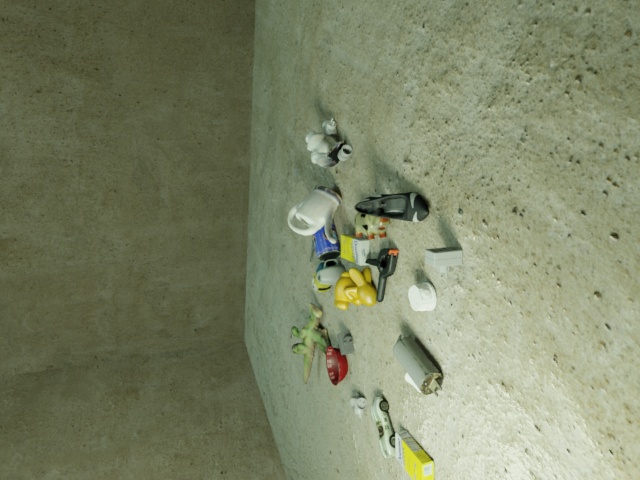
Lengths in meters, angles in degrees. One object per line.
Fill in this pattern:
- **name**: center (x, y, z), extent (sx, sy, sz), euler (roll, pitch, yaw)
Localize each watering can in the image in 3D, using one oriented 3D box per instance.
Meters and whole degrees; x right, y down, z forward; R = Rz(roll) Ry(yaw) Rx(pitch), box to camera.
- **watering can**: center (0.006, -0.102, 2.034), extent (0.350, 0.226, 0.102), euler (23, -19, 50)

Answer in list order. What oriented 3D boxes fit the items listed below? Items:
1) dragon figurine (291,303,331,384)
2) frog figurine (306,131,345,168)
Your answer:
- **dragon figurine**: center (-0.027, 0.488, 2.382), extent (0.122, 0.410, 0.242), euler (-6, 1, -27)
- **frog figurine**: center (0.006, -0.354, 2.010), extent (0.160, 0.139, 0.120), euler (23, -22, 31)
